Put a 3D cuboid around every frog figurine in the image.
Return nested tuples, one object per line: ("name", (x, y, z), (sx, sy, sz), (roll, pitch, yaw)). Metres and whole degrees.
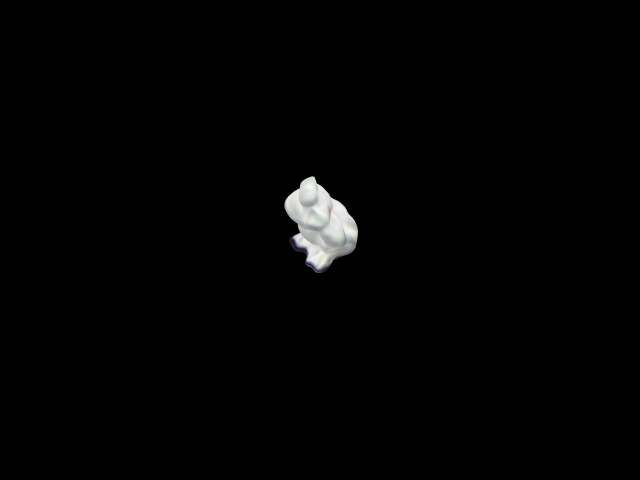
("frog figurine", (0.003, -0.043, 0.850), (0.123, 0.156, 0.140), (-5, 37, -7))
